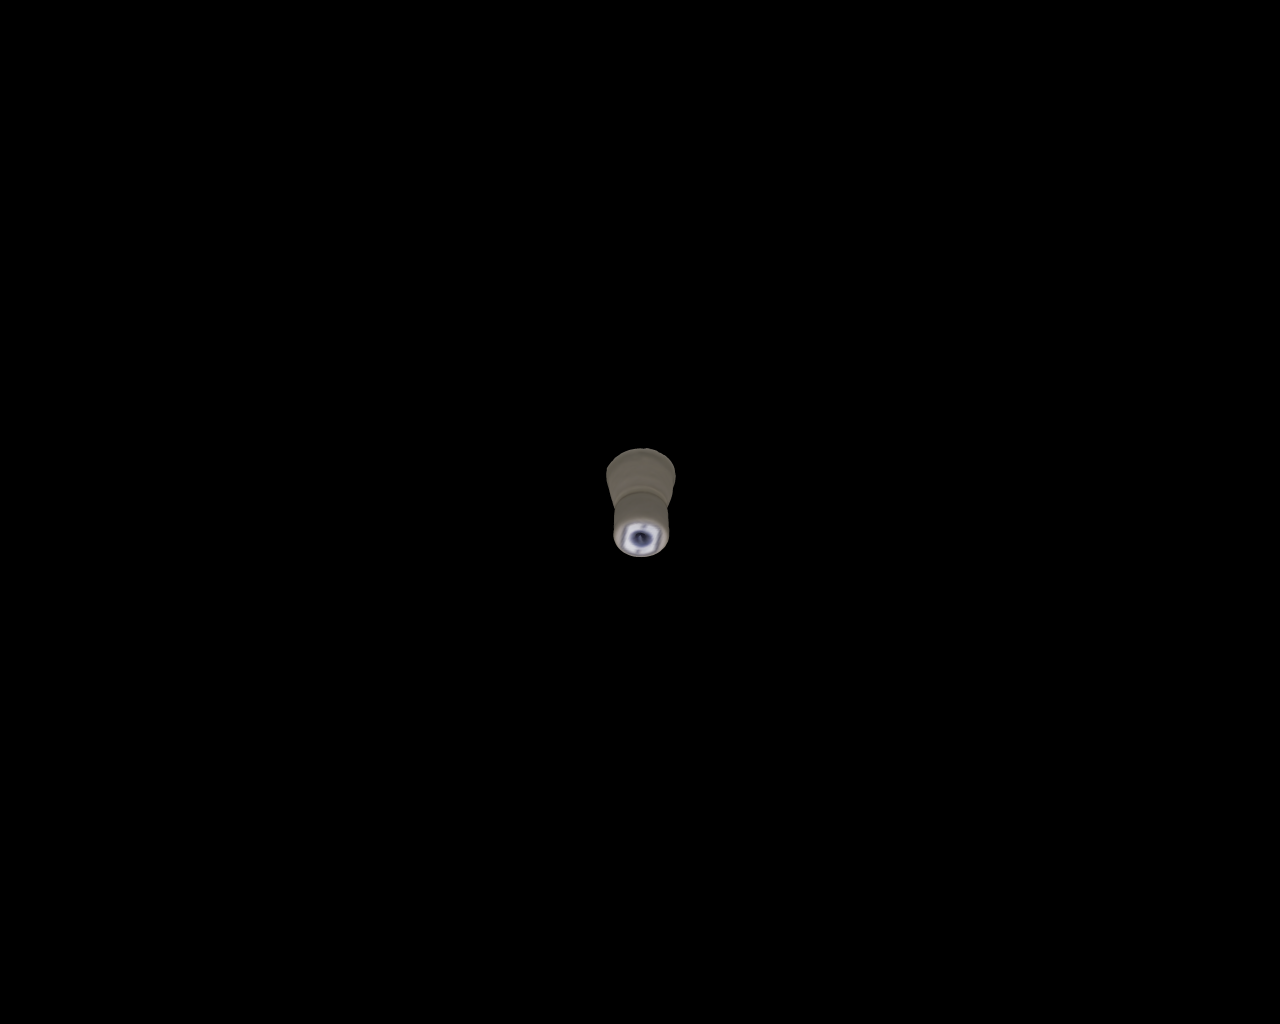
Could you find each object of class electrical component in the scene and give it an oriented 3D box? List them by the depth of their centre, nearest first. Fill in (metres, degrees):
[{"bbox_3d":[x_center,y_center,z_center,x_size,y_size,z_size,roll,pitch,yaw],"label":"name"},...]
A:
[{"bbox_3d":[0.001,-0.003,0.650,0.044,0.044,0.065,0,40,0],"label":"electrical component"}]
